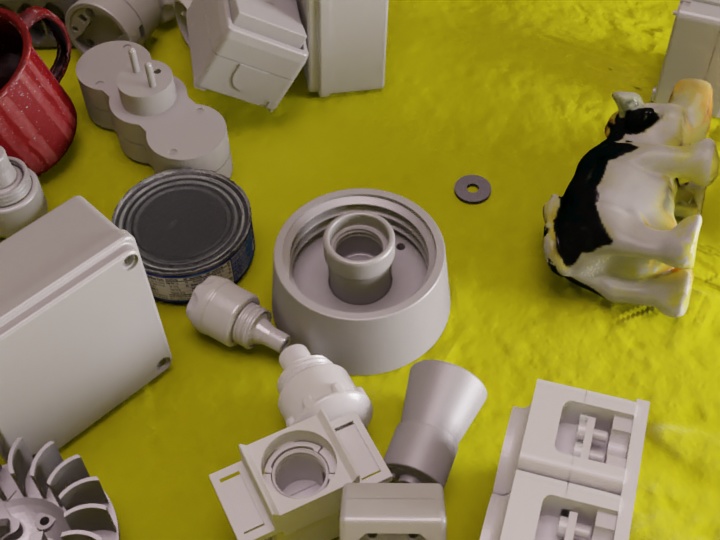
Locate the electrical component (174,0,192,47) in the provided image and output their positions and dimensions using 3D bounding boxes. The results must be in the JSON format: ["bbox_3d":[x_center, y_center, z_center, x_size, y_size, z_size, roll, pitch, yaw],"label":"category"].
[{"bbox_3d":[-0.092,-0.194,0.797,0.081,0.043,0.043,-27,56,-19],"label":"electrical component"}]

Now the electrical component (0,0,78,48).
[{"bbox_3d":[-0.249,-0.209,0.810,0.083,0.047,0.075,-1,51,1],"label":"electrical component"}]

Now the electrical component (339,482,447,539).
[{"bbox_3d":[0.016,0.139,0.514,0.047,0.083,0.075,0,13,2],"label":"electrical component"}]

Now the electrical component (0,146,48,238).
[{"bbox_3d":[-0.223,-0.051,0.673,0.043,0.062,0.043,-1,51,1],"label":"electrical component"}]

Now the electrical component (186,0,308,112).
[{"bbox_3d":[-0.077,-0.167,0.733,0.062,0.061,0.096,14,44,-29],"label":"electrical component"}]

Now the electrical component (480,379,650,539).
[{"bbox_3d":[0.085,0.138,0.496,0.062,0.089,0.150,12,53,11],"label":"electrical component"}]

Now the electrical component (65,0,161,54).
[{"bbox_3d":[-0.178,-0.182,0.783,0.055,0.055,0.047,17,50,15],"label":"electrical component"}]

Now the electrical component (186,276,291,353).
[{"bbox_3d":[-0.068,0.030,0.623,0.061,0.035,0.035,27,57,19],"label":"electrical component"}]

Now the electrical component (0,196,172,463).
[{"bbox_3d":[-0.166,0.035,0.575,0.109,0.108,0.056,-37,57,-25],"label":"electrical component"}]

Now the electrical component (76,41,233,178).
[{"bbox_3d":[-0.140,-0.114,0.714,0.052,0.073,0.138,-34,58,-23],"label":"electrical component"}]

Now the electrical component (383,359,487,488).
[{"bbox_3d":[0.037,0.086,0.571,0.044,0.044,0.065,16,58,14],"label":"electrical component"}]

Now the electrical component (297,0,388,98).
[{"bbox_3d":[-0.016,-0.198,0.756,0.056,0.108,0.108,-7,51,-7],"label":"electrical component"}]

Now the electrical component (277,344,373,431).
[{"bbox_3d":[-0.025,0.067,0.586,0.048,0.048,0.062,-21,47,-15],"label":"electrical component"}]

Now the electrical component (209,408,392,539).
[{"bbox_3d":[-0.029,0.110,0.539,0.081,0.063,0.042,-22,56,-15],"label":"electrical component"}]

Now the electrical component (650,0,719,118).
[{"bbox_3d":[0.241,-0.159,0.725,0.061,0.096,0.061,17,54,14],"label":"electrical component"}]

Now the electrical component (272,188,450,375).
[{"bbox_3d":[0.000,0.000,0.628,0.108,0.060,0.108,-1,51,1],"label":"electrical component"}]

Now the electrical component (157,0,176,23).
[{"bbox_3d":[-0.141,-0.219,0.818,0.043,0.043,0.062,29,56,23],"label":"electrical component"}]
